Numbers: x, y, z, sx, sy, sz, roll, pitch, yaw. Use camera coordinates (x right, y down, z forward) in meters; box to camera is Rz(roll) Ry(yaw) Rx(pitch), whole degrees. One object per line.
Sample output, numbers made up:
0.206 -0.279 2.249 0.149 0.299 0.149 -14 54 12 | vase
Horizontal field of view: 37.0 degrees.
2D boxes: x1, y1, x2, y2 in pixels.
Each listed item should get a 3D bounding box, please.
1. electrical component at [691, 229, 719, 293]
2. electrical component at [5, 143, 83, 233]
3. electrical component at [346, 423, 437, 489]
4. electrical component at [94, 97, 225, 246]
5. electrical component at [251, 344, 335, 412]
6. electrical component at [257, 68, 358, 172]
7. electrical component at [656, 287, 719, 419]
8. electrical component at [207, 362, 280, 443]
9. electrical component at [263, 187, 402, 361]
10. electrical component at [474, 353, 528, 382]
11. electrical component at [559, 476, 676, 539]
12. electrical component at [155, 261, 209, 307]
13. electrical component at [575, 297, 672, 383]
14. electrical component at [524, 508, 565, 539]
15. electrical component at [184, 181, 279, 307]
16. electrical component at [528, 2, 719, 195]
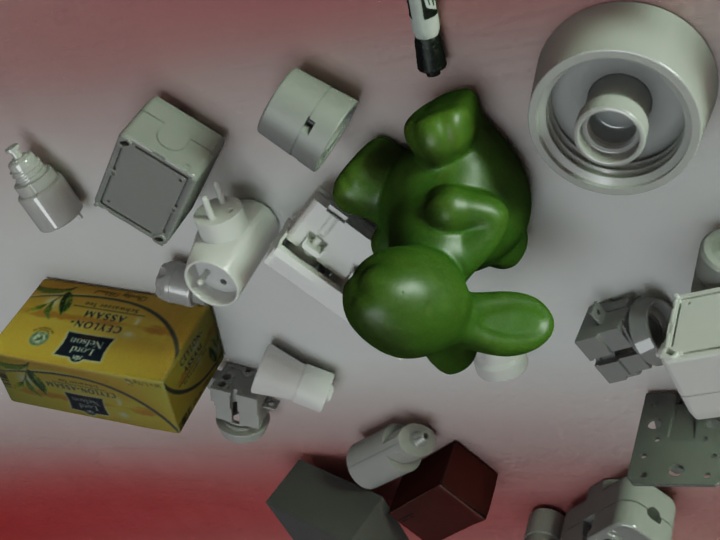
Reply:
0.280 0.023 0.679 0.138 0.052 0.073 11 133 17 | electrical component
-0.255 -0.066 0.855 0.040 0.040 0.078 -10 125 31 | electrical component
0.030 0.155 0.920 0.043 0.043 0.081 42 133 -15 | electrical component
-0.147 -0.070 0.786 0.062 0.061 0.096 31 136 -4 | electrical component
-0.054 0.094 0.907 0.065 0.044 0.044 21 135 0 | electrical component
-0.036 -0.100 0.713 0.047 0.055 0.055 32 135 0 | electrical component
0.227 0.049 0.644 0.096 0.061 0.061 -15 122 35 | electrical component
-0.104 0.119 0.949 0.066 0.048 0.055 13 126 14 | electrical component
0.000 0.000 0.775 0.121 0.078 0.063 36 106 -9 | electrical component
0.101 0.054 0.800 0.040 0.040 0.046 -2 123 27 | electrical component
0.209 0.211 0.877 0.054 0.059 0.095 35 135 -8 | electrical component
-0.133 0.014 0.875 0.061 0.035 0.035 14 134 10 | electrical component
0.189 0.046 0.748 0.055 0.048 0.066 -22 117 46 | electrical component
0.156 0.237 0.921 0.044 0.065 0.044 12 133 13 | electrical component
-0.099 -0.027 0.791 0.044 0.077 0.079 2 130 24 | electrical component
0.150 -0.093 0.628 0.108 0.060 0.108 13 134 14 | electrical component
